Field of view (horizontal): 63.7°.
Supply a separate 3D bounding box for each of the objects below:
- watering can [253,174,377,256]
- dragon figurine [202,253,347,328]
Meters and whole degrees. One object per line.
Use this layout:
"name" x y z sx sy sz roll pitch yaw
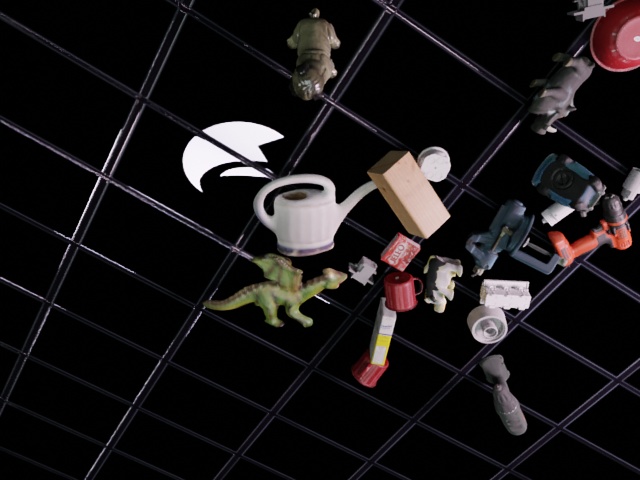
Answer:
"watering can" 0.004 -0.067 1.338 0.348 0.106 0.220 -3 118 -5
"dragon figurine" -0.132 0.120 1.402 0.410 0.125 0.237 2 129 1
